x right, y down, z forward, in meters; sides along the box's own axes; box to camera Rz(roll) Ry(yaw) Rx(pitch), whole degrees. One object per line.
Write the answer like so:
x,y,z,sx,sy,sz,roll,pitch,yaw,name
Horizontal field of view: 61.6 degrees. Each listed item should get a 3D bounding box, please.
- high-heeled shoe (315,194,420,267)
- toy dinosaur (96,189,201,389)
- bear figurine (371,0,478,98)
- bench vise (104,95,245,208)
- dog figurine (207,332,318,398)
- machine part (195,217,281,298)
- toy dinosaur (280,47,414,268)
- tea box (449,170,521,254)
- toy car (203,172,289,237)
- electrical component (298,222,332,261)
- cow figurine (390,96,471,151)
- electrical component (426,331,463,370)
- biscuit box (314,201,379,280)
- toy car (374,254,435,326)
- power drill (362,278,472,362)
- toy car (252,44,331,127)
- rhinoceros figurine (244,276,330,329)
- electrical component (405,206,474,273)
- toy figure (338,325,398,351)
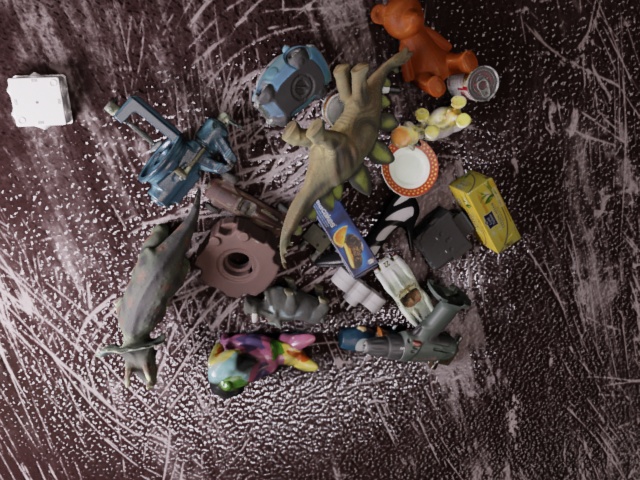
0.099,-0.025,1.172,0.249,0.086,0.145,-12,89,0,high-heeled shoe
-0.325,0.097,1.047,0.131,0.192,0.404,18,104,-19,toy dinosaur
0.197,-0.390,1.041,0.120,0.132,0.195,-36,118,-5,bear figurine
-0.279,-0.187,1.002,0.223,0.129,0.240,-46,118,6,bench vise
-0.116,0.259,1.160,0.219,0.191,0.108,-5,103,5,dog figurine
-0.168,0.041,1.113,0.179,0.056,0.179,-1,124,-2,machine part
0.035,-0.164,1.016,0.198,0.105,0.471,39,90,-35,toy dinosaur
0.367,-0.064,1.199,0.068,0.098,0.169,-35,110,-1,tea box
-0.143,-0.064,1.110,0.202,0.053,0.089,31,96,-19,toy car
-0.002,-0.004,1.167,0.063,0.021,0.094,39,95,-3,electrical component
0.225,-0.235,1.121,0.167,0.098,0.068,-20,87,4,cow figurine
0.300,0.270,1.324,0.078,0.045,0.102,14,109,-46,electrical component
0.044,-0.019,1.111,0.063,0.059,0.203,-32,78,0,biscuit box
0.199,0.118,1.242,0.073,0.056,0.201,-37,112,1,toy car
0.230,0.191,1.200,0.232,0.086,0.207,14,112,-25,power drill
-0.065,-0.297,1.022,0.161,0.103,0.109,-45,134,-3,toy car
-0.073,0.143,1.187,0.190,0.073,0.112,8,117,-17,rhinoceros figurine
0.279,-0.008,1.219,0.134,0.058,0.114,-40,114,3,electrical component
0.121,0.234,1.265,0.154,0.058,0.064,3,146,-15,toy figure
